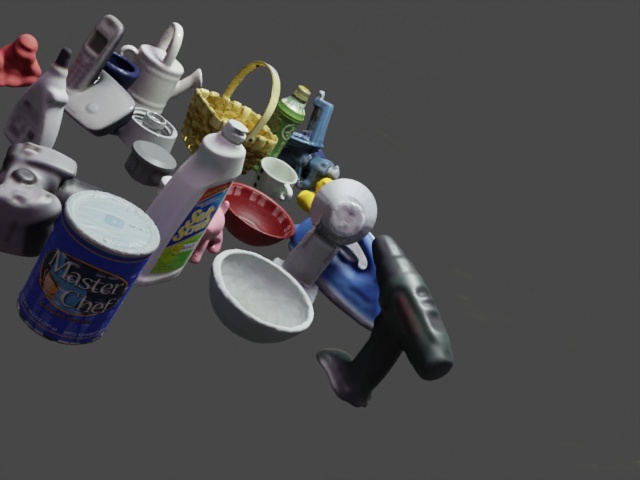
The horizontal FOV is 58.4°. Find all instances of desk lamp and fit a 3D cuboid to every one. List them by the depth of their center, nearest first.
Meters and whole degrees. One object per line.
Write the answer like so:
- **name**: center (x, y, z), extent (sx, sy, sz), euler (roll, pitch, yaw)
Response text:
- **desk lamp**: center (0.009, 0.004, 0.981), extent (0.118, 0.213, 0.203), euler (35, 22, -5)

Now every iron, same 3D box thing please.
- **iron**: center (0.057, 0.034, 1.087), extent (0.257, 0.141, 0.119), euler (46, 24, 21)

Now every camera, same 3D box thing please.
- **camera**: center (-0.335, -0.051, 0.724), extent (0.137, 0.100, 0.143), euler (22, 26, -32)

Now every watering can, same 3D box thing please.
- **watering can**: center (-0.337, -0.372, 1.226), extent (0.173, 0.194, 0.100), euler (4, 39, -53)

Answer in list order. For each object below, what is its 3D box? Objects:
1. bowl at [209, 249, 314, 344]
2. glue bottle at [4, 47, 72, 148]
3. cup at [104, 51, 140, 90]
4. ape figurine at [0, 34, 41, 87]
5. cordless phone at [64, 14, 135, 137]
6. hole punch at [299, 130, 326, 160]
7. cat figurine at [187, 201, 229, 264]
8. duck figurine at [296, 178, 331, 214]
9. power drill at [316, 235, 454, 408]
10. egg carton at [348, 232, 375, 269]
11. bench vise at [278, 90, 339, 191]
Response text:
- **bowl**: center (-0.096, 0.094, 0.831), extent (0.168, 0.074, 0.167), euler (31, 23, -14)
- **glue bottle**: center (-0.398, -0.202, 0.832), extent (0.078, 0.173, 0.037), euler (44, 23, 16)
- **cup**: center (-0.424, -0.315, 1.117), extent (0.118, 0.095, 0.091), euler (5, 38, -52)
- **ape figurine**: center (-0.513, -0.309, 0.977), extent (0.078, 0.092, 0.076), euler (23, 26, -31)
- **cordless phone**: center (-0.381, -0.290, 1.012), extent (0.147, 0.185, 0.094), euler (41, 22, 10)
- **hole punch**: center (-0.027, -0.238, 1.561), extent (0.101, 0.091, 0.109), euler (38, 22, 3)
- **cat figurine**: center (-0.177, -0.028, 0.892), extent (0.067, 0.117, 0.128), euler (38, 22, 2)
- **duck figurine**: center (-0.001, -0.108, 1.353), extent (0.077, 0.086, 0.105), euler (46, 24, 20)
- **power drill**: center (0.089, 0.134, 0.852), extent (0.076, 0.208, 0.229), euler (14, 31, -44)
- **egg carton**: center (0.076, 0.015, 1.248), extent (0.108, 0.069, 0.150), euler (7, 37, -51)
- **bench vise**: center (-0.010, -0.245, 1.429), extent (0.207, 0.219, 0.122), euler (39, 22, 5)
